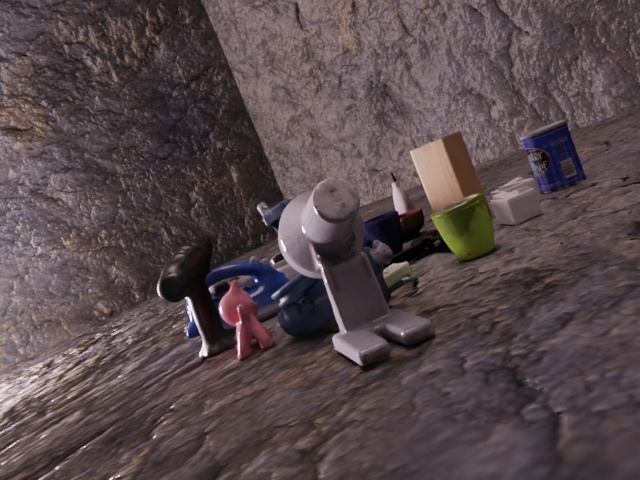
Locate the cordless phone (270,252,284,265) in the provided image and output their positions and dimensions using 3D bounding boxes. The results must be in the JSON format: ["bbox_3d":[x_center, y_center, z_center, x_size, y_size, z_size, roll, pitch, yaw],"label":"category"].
[{"bbox_3d":[-0.091,0.014,1.611,0.148,0.185,0.094,-25,6,-28],"label":"cordless phone"}]

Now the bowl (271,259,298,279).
[{"bbox_3d":[-0.061,0.083,1.378,0.167,0.075,0.167,-22,5,2],"label":"bowl"}]

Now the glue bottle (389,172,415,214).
[{"bbox_3d":[0.224,-0.104,1.553,0.037,0.173,0.078,-19,6,30],"label":"glue bottle"}]

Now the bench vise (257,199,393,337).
[{"bbox_3d":[0.003,0.024,0.869,0.207,0.220,0.121,-22,5,9],"label":"bench vise"}]

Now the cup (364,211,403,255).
[{"bbox_3d":[0.139,-0.005,1.314,0.117,0.095,0.092,-21,5,16],"label":"cup"}]

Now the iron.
[{"bbox_3d":[-0.168,0.107,1.192,0.258,0.141,0.118,-23,5,-11],"label":"iron"}]

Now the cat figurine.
[{"bbox_3d":[-0.131,0.126,0.960,0.067,0.118,0.127,-23,5,-12],"label":"cat figurine"}]

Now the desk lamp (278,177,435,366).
[{"bbox_3d":[0.033,0.028,0.726,0.118,0.213,0.203,-24,5,-13],"label":"desk lamp"}]

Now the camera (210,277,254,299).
[{"bbox_3d":[-0.234,0.138,1.398,0.143,0.101,0.136,-25,6,-28],"label":"camera"}]

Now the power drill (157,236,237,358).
[{"bbox_3d":[-0.219,0.103,1.072,0.075,0.208,0.230,-21,5,10],"label":"power drill"}]

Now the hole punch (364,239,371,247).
[{"bbox_3d":[0.084,0.010,1.433,0.108,0.091,0.101,-22,5,0],"label":"hole punch"}]
